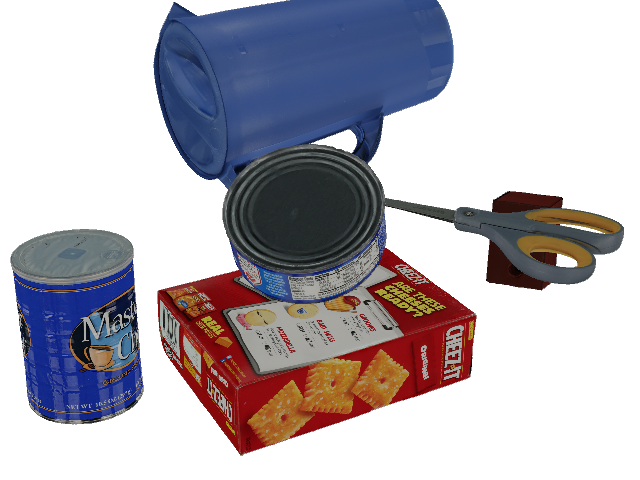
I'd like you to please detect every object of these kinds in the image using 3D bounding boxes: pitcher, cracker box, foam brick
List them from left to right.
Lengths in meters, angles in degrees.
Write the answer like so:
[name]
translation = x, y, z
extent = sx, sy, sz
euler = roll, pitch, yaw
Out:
[cracker box]
translation = -0.006, 0.080, 0.883
extent = 0.213, 0.072, 0.164
euler = -13, 30, -26
[pitcher]
translation = -0.006, -0.136, 0.908
extent = 0.242, 0.149, 0.145
euler = -19, 34, -26
[foam brick]
translation = 0.182, -0.001, 0.952
extent = 0.053, 0.078, 0.051
euler = 8, 16, 24

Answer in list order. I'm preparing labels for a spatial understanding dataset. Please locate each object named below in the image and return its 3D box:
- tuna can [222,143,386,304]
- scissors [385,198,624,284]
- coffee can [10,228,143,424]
[tuna can]
translation = -0.007, -0.009, 0.570
extent = 0.086, 0.086, 0.034
euler = 0, -37, 7
[scissors]
translation = 0.110, -0.005, 0.752
extent = 0.202, 0.016, 0.096
euler = 5, 30, 11
[coffee can]
translation = -0.210, 0.073, 0.933
extent = 0.103, 0.140, 0.103
euler = 0, 23, 0
